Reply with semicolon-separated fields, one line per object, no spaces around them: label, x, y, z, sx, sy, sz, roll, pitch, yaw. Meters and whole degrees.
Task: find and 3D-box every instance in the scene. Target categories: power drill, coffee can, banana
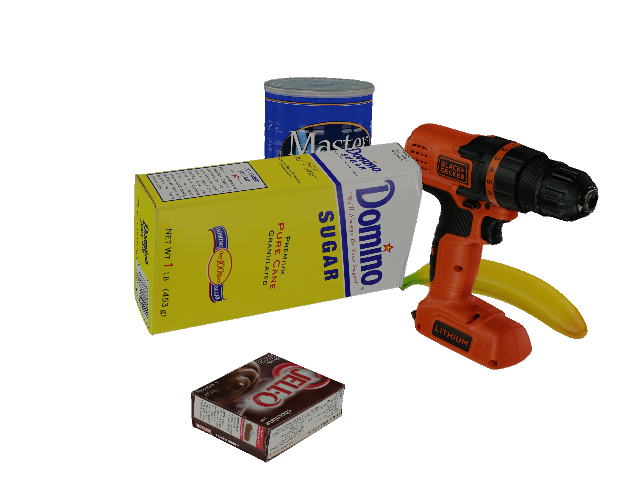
power drill;0.142;0.007;0.878;0.057;0.188;0.185;-15;27;-36
coffee can;-0.003;-0.078;1.007;0.103;0.140;0.103;1;15;0
banana;0.181;0.053;1.087;0.198;0.069;0.037;13;-38;25

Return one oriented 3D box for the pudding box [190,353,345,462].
pudding box;-0.046;0.146;0.950;0.090;0.039;0.113;17;26;33

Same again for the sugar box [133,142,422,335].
sugar box;-0.025;-0.003;0.657;0.176;0.093;0.048;-8;37;-22
